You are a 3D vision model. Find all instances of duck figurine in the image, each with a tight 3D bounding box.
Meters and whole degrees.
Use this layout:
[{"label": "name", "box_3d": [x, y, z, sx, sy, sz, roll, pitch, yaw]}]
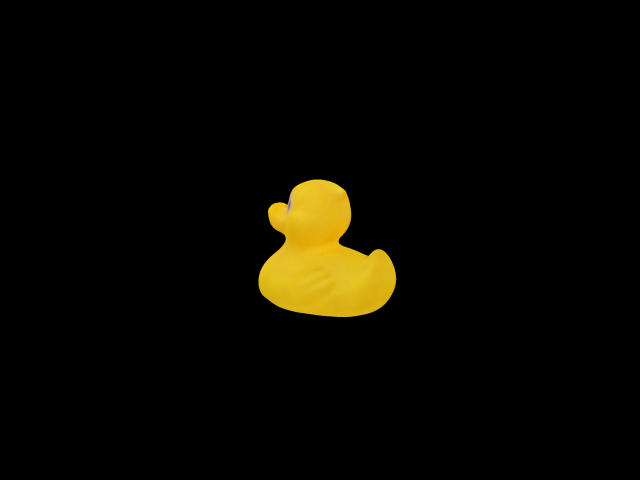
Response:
[{"label": "duck figurine", "box_3d": [0.004, 0.001, 0.400, 0.104, 0.086, 0.078, 10, 18, 33]}]
